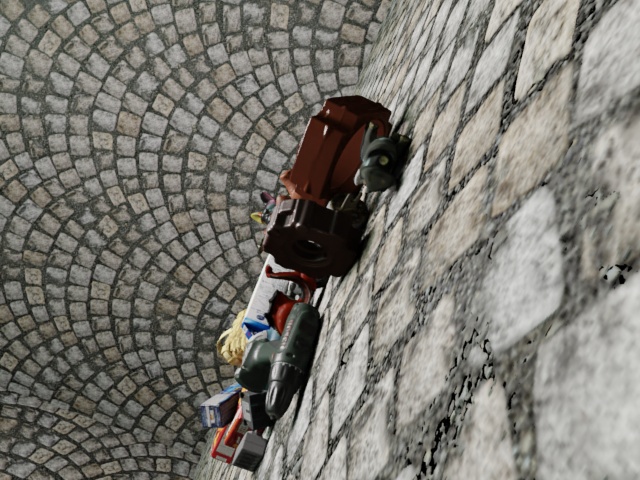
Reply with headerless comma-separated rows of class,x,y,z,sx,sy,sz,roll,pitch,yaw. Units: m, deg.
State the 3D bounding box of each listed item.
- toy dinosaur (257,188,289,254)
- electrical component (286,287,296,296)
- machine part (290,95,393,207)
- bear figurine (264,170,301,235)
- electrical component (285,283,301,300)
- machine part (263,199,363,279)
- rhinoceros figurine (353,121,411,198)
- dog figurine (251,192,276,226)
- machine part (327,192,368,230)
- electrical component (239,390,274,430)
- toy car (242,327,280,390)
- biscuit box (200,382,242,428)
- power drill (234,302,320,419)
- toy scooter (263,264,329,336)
toy dinosaur,-0.034,-0.133,1.634,0.471,0.105,0.198,-47,-16,1
electrical component,-0.070,0.173,1.359,0.134,0.058,0.114,-97,31,-77
machine part,0.041,-0.170,1.026,0.201,0.087,0.201,-26,-38,-53
bear figurine,-0.065,-0.093,1.279,0.120,0.131,0.196,-14,15,35
electrical component,-0.059,0.161,1.256,0.102,0.078,0.045,-64,-13,14
machine part,-0.015,0.004,0.939,0.179,0.179,0.056,120,167,-56
rhinoceros figurine,0.094,-0.133,0.892,0.190,0.073,0.112,-82,16,-68
dog figurine,-0.076,-0.063,1.493,0.192,0.219,0.108,-81,18,-64
machine part,0.027,-0.008,1.028,0.243,0.079,0.079,116,173,-46
electrical component,-0.124,0.348,1.103,0.119,0.048,0.074,166,98,-65
toy car,-0.120,0.260,1.195,0.109,0.103,0.161,123,156,-60
biscuit box,-0.232,0.423,1.400,0.202,0.059,0.062,-8,-88,-70
power drill,-0.088,0.235,1.018,0.207,0.086,0.232,-43,20,54
toy scooter,-0.068,0.120,1.145,0.075,0.135,0.184,152,138,-79
